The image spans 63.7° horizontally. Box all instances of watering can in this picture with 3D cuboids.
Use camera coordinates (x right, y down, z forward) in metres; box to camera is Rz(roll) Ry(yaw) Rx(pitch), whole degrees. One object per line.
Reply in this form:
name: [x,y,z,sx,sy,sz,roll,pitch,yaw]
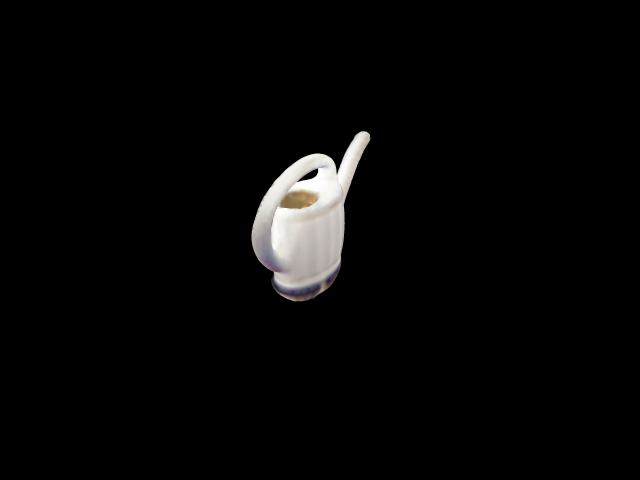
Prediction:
watering can: [0.003,-0.043,0.850,0.104,0.220,0.353,16,33,26]
